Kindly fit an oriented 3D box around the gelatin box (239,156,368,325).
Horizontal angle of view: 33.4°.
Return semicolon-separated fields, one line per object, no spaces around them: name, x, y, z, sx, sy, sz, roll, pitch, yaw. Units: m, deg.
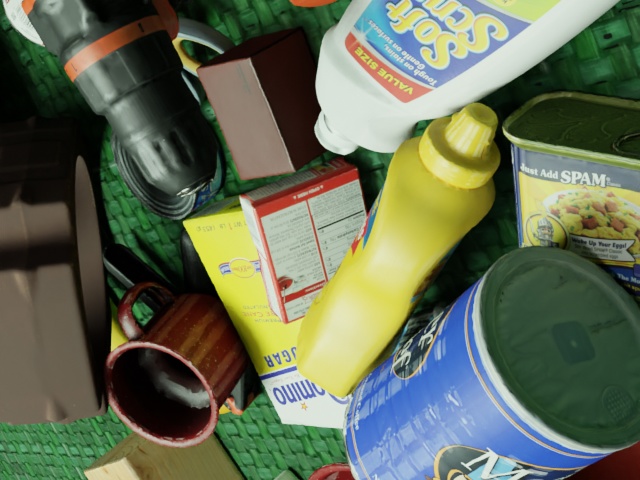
gelatin box;-0.004;0.001;0.681;0.030;0.073;0.089;41;149;58

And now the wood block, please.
wood block;-0.108;0.263;0.964;0.090;0.090;0.206;-28;97;51

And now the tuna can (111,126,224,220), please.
tuna can;-0.110;-0.060;0.774;0.086;0.033;0.086;26;133;30

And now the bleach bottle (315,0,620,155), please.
bleach bottle;0.070;-0.109;0.539;0.102;0.068;0.251;51;143;4

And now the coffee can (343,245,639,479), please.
coffee can;0.087;0.081;0.539;0.103;0.102;0.141;48;140;7

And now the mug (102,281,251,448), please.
mug;-0.107;0.082;0.787;0.093;0.081;0.117;-24;107;32

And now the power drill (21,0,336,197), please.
power drill;-0.061;-0.133;0.550;0.057;0.187;0.184;-22;100;49

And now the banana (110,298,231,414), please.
banana;-0.153;0.099;0.930;0.198;0.037;0.070;39;140;17

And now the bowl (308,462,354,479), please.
bowl;0.066;0.216;0.783;0.162;0.055;0.162;26;134;30

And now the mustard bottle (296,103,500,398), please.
mustard bottle;0.048;0.000;0.588;0.058;0.096;0.192;32;134;4

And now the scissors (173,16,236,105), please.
scissors;-0.121;-0.148;0.667;0.096;0.016;0.201;-4;145;31

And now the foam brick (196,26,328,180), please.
foam brick;-0.030;-0.084;0.663;0.053;0.051;0.078;-2;116;44

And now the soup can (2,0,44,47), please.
soup can;-0.168;-0.182;0.714;0.068;0.068;0.102;53;142;1

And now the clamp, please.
clamp;-0.107;0.063;0.856;0.120;0.039;0.171;0;118;45

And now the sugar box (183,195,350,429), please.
sugar box;-0.021;0.051;0.758;0.094;0.048;0.176;-8;111;47

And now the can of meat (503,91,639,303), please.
can of meat;0.146;-0.021;0.531;0.102;0.057;0.084;15;129;37
